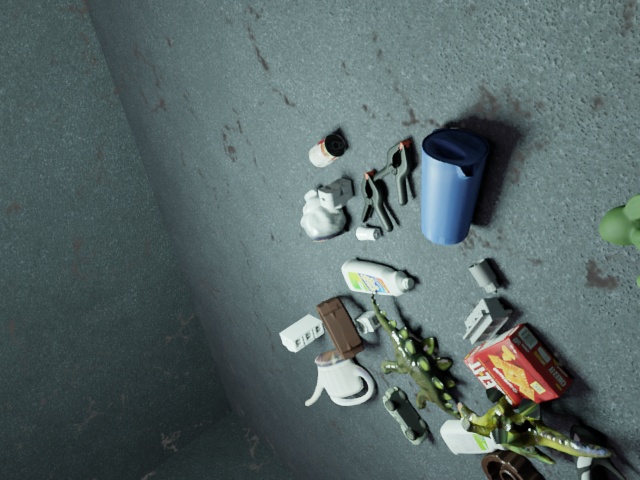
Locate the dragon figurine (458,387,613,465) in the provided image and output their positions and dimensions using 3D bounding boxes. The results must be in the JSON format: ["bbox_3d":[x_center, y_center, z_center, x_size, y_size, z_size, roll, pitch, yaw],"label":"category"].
[{"bbox_3d":[0.497,0.472,1.237,0.411,0.124,0.239,11,154,46],"label":"dragon figurine"}]

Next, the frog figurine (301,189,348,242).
[{"bbox_3d":[0.005,-0.079,1.572,0.136,0.124,0.159,-15,95,26],"label":"frog figurine"}]

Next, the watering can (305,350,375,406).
[{"bbox_3d":[0.046,0.536,1.977,0.344,0.105,0.224,-20,94,32],"label":"watering can"}]
